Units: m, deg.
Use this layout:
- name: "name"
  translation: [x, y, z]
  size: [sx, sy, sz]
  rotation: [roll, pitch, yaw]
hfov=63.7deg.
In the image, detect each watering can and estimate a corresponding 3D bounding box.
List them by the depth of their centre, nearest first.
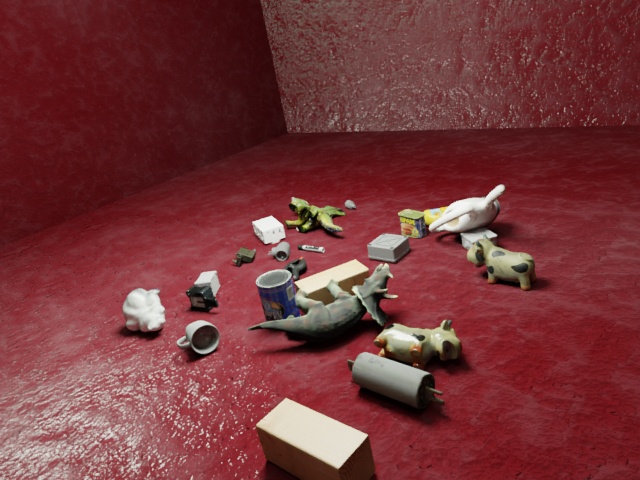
- name: "watering can"
  translation: [0.523, -0.098, 1.716]
  size: [0.225, 0.105, 0.342]
  rotation: [-9, -16, -39]

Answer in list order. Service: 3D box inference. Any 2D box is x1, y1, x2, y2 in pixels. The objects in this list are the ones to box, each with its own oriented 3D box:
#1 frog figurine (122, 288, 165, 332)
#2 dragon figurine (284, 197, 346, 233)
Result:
- name: "frog figurine"
  translation: [-0.540, 0.227, 1.578]
  size: [0.137, 0.121, 0.162]
  rotation: [-44, 32, 5]
- name: "dragon figurine"
  translation: [0.007, -0.109, 2.160]
  size: [0.413, 0.120, 0.245]
  rotation: [21, 29, 39]
